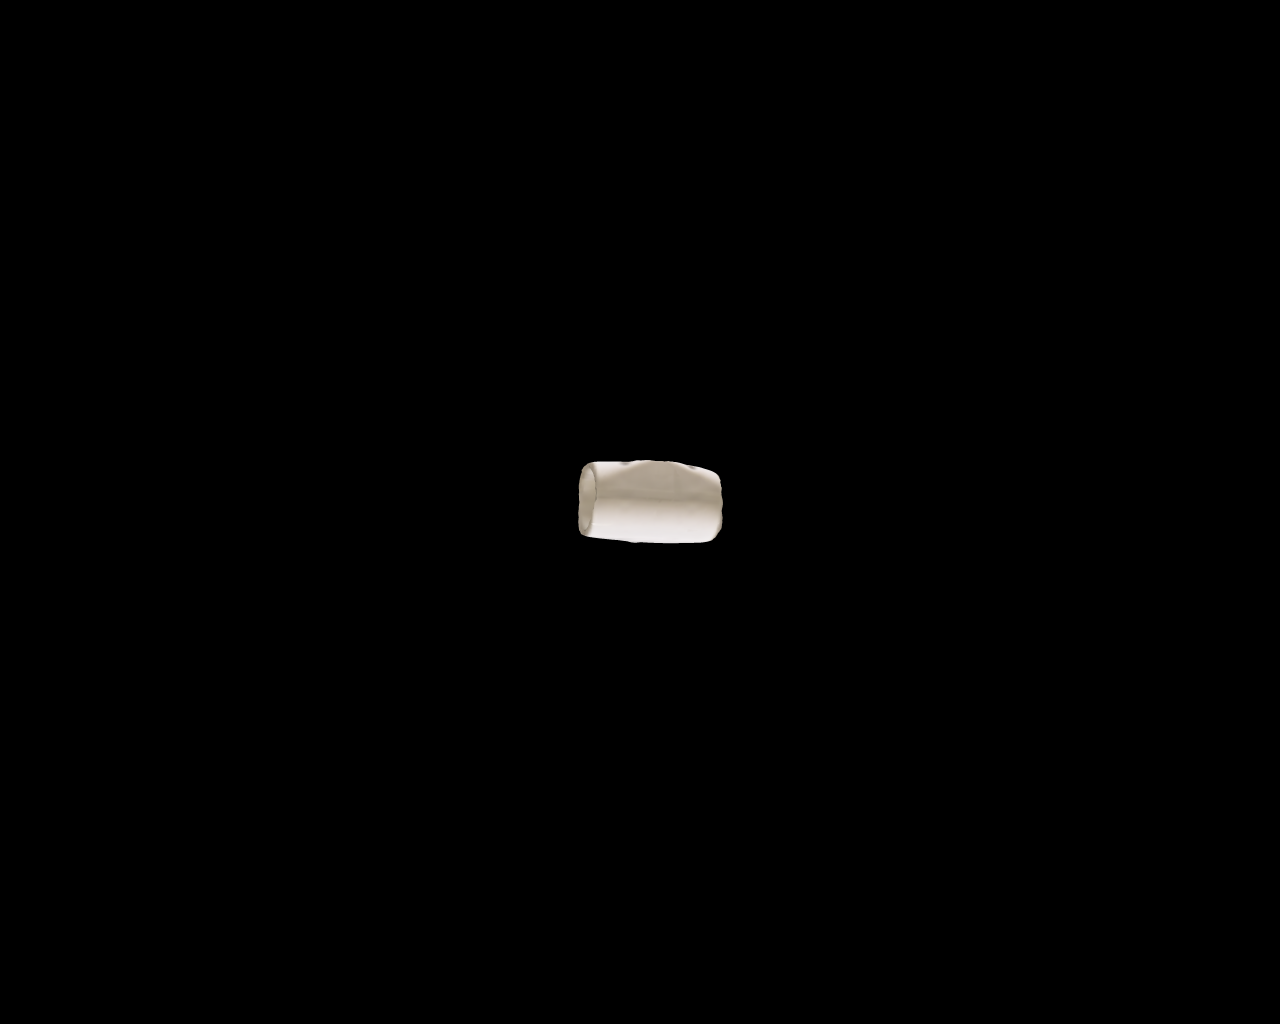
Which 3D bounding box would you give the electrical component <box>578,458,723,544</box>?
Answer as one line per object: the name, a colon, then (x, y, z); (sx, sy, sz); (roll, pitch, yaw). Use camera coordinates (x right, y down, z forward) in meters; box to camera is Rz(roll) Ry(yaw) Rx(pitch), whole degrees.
electrical component: (0.001, -0.003, 0.650); (0.077, 0.044, 0.079); (3, -11, -16)
